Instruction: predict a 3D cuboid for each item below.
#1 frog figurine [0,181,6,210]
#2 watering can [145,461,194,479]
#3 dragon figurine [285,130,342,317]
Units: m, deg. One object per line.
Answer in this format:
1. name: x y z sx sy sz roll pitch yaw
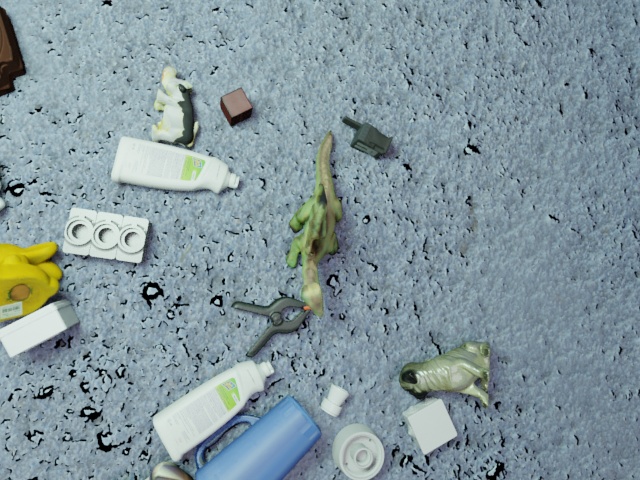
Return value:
1. frog figurine: -0.686 -0.113 0.981 0.139 0.120 0.160 -31 79 -32
2. watering can: -0.280 0.577 0.969 0.349 0.104 0.224 40 93 8
3. dragon figurine: 0.003 -0.053 1.056 0.122 0.242 0.412 5 85 -6
